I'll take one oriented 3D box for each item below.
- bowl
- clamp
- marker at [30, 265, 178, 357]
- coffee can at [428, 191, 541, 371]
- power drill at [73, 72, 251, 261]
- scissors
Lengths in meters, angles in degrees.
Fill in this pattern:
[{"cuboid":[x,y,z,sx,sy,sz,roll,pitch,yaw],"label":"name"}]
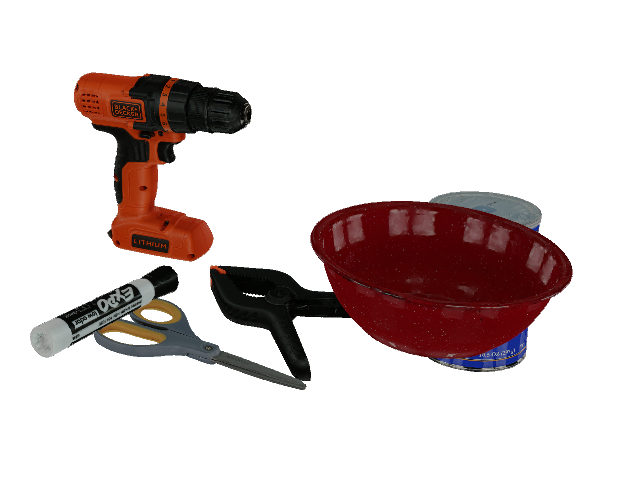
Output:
[{"cuboid":[0.071,0.029,0.667,0.162,0.055,0.162,5,22,-2],"label":"bowl"},{"cuboid":[-0.044,0.077,1.141,0.210,0.036,0.164,18,32,26],"label":"clamp"},{"cuboid":[-0.127,0.040,0.650,0.020,0.020,0.120,0,17,32],"label":"marker"},{"cuboid":[0.146,0.036,0.988,0.103,0.140,0.103,2,20,-1],"label":"coffee can"},{"cuboid":[-0.151,-0.074,1.068,0.185,0.188,0.057,11,31,20],"label":"power drill"},{"cuboid":[-0.105,0.091,0.978,0.202,0.016,0.096,10,28,5],"label":"scissors"}]
